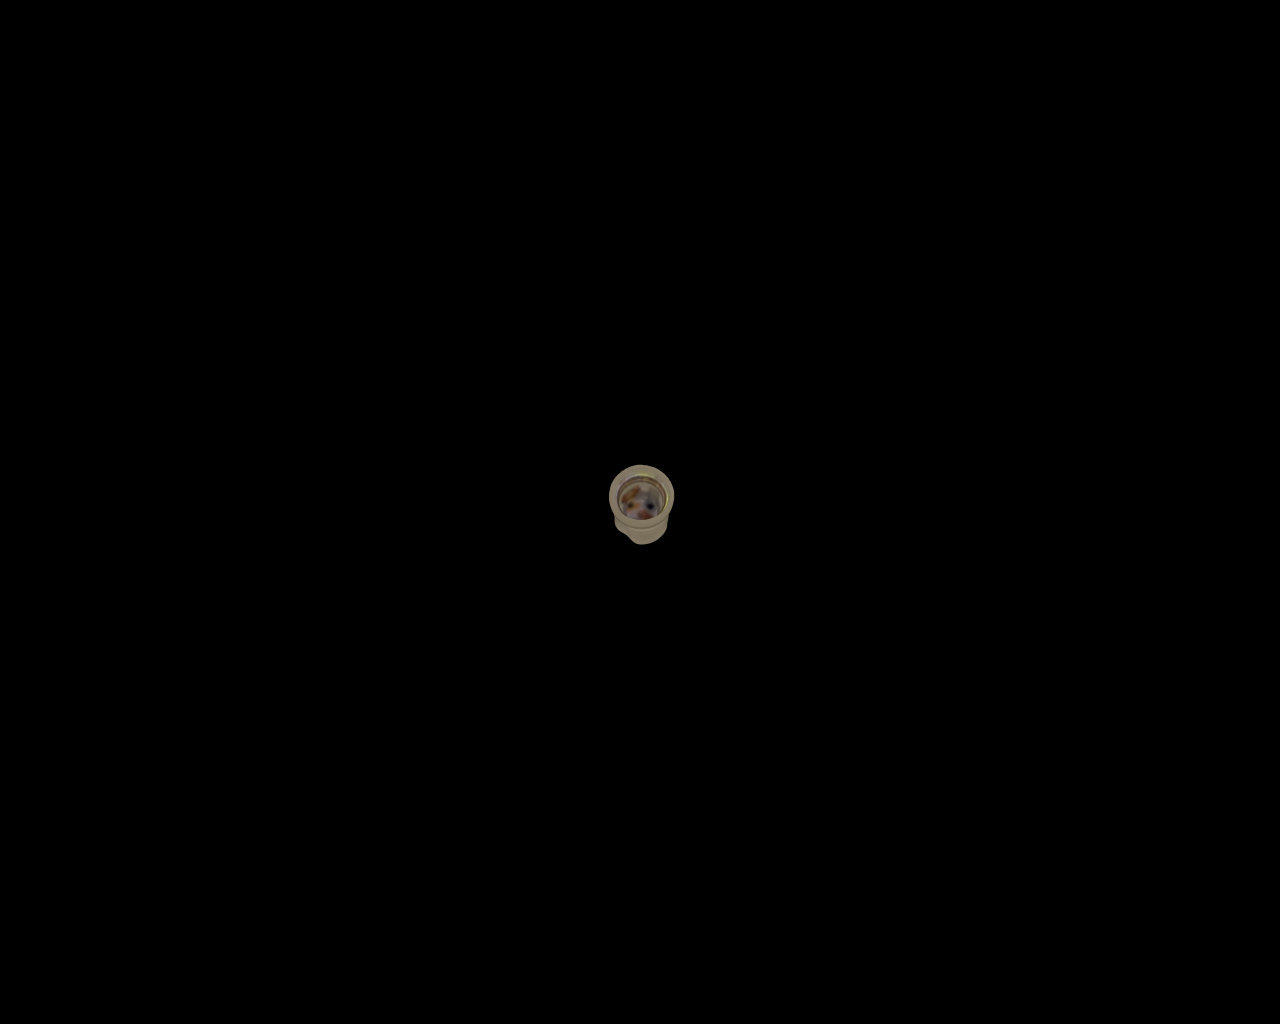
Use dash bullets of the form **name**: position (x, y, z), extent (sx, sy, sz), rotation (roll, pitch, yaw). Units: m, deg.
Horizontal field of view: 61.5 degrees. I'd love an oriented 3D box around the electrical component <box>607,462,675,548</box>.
- **electrical component**: position (0.001, -0.003, 0.650), extent (0.040, 0.040, 0.046), rotation (0, -24, 0)
